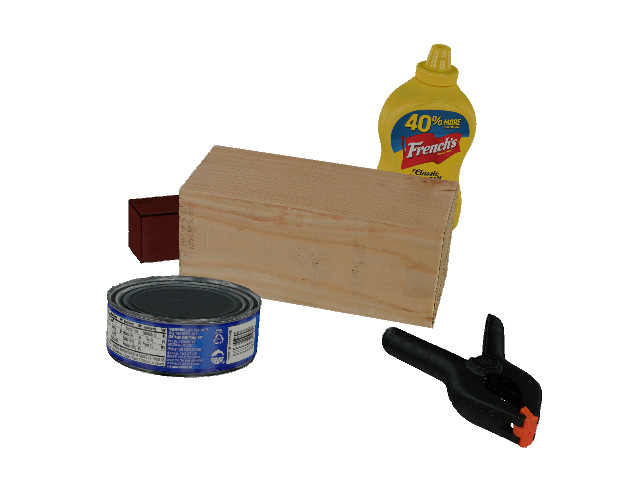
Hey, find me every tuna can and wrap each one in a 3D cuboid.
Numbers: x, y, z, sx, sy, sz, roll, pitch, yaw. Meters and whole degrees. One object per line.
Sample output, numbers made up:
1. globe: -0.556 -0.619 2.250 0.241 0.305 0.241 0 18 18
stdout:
1. tuna can: -0.077 0.047 0.597 0.086 0.034 0.086 4 13 -1

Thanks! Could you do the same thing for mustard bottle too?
1. mustard bottle: 0.103 -0.100 1.057 0.096 0.192 0.058 3 27 -10

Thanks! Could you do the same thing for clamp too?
1. clamp: 0.145 0.114 0.927 0.120 0.039 0.172 -16 36 -25

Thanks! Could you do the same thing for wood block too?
1. wood block: -0.001 -0.005 0.855 0.206 0.090 0.090 9 30 10

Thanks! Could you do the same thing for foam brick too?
1. foam brick: -0.150 -0.013 1.072 0.078 0.051 0.053 -6 22 -23
